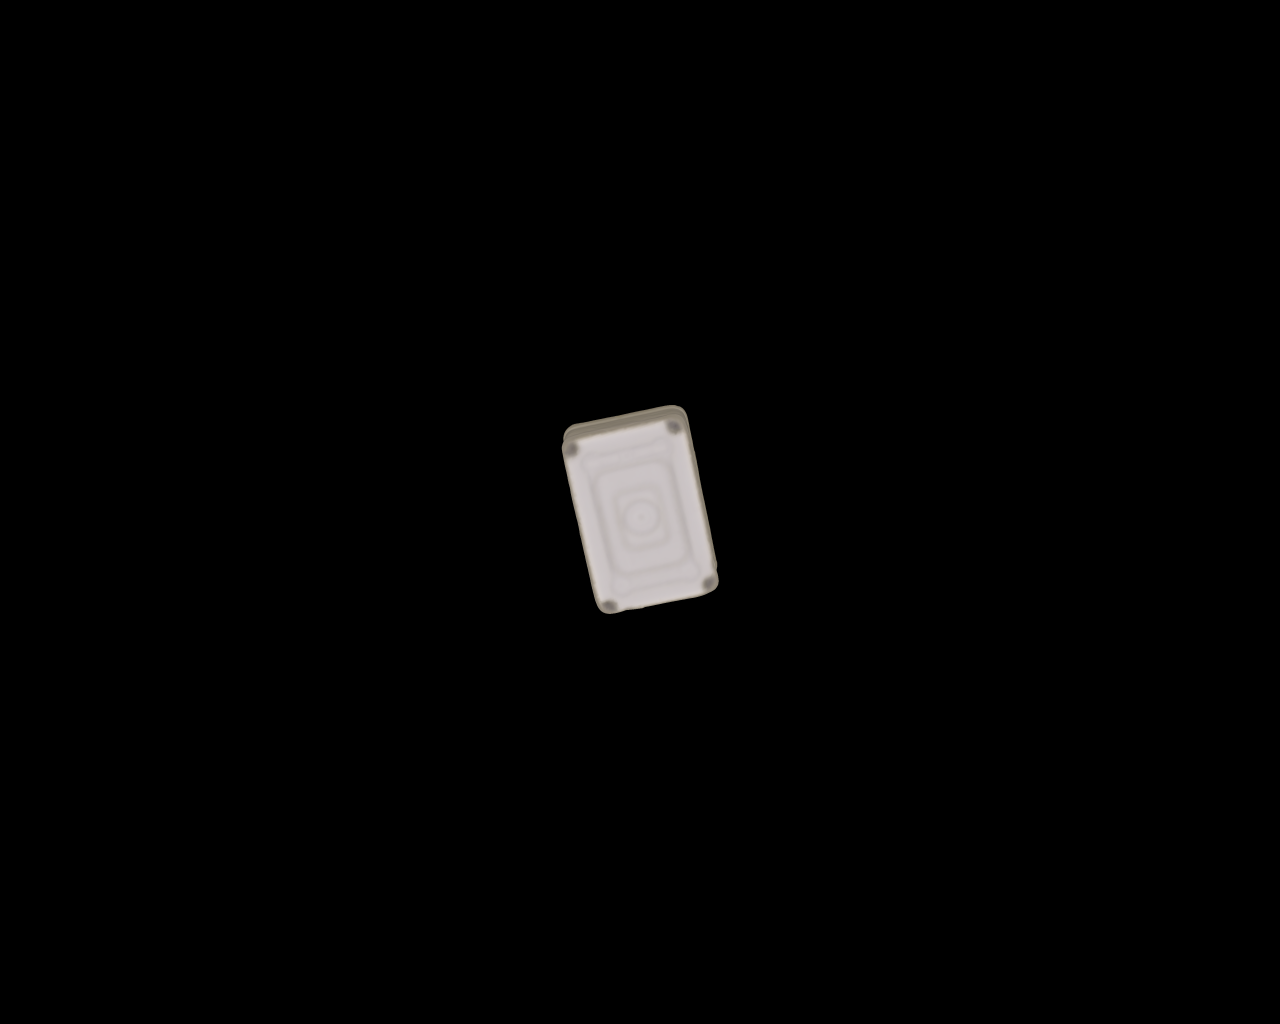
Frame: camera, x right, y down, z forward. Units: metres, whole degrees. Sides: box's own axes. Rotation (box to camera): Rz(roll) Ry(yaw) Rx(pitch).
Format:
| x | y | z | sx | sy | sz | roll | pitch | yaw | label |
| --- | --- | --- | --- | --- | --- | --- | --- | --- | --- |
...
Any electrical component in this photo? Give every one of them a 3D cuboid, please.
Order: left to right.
| x | y | z | sx | sy | sz | roll | pitch | yaw | label |
| --- | --- | --- | --- | --- | --- | --- | --- | --- | --- |
| 0.001 | -0.003 | 0.650 | 0.078 | 0.113 | 0.057 | -11 | 11 | 2 | electrical component |
